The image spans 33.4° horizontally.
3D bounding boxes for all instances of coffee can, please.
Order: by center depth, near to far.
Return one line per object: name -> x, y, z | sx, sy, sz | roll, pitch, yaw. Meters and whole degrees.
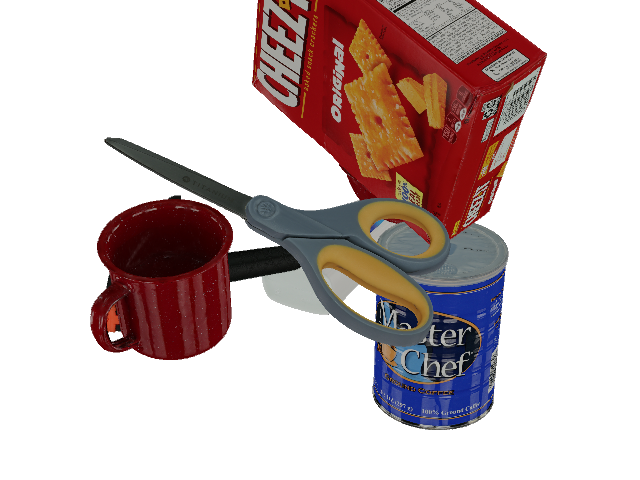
coffee can -> 0.094, 0.066, 0.862 | 0.103, 0.140, 0.103 | 0, 28, 0

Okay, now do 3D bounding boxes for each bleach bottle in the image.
bleach bottle -> 0.035, -0.003, 1.327 | 0.103, 0.068, 0.250 | 16, 36, 26

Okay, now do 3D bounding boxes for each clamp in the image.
clamp -> -0.137, 0.022, 1.002 | 0.165, 0.036, 0.209 | 25, 37, 29

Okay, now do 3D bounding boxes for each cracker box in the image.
cracker box -> 0.043, -0.121, 0.770 | 0.072, 0.214, 0.164 | -34, -26, -28

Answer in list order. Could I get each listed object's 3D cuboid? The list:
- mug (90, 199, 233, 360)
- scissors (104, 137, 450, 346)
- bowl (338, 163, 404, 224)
mug -> -0.113, 0.036, 0.748 | 0.093, 0.081, 0.117 | 24, 45, 29
scissors -> -0.013, -0.020, 0.584 | 0.096, 0.202, 0.016 | -42, -16, -33
bowl -> 0.097, -0.059, 1.106 | 0.162, 0.055, 0.162 | 2, 29, -2
